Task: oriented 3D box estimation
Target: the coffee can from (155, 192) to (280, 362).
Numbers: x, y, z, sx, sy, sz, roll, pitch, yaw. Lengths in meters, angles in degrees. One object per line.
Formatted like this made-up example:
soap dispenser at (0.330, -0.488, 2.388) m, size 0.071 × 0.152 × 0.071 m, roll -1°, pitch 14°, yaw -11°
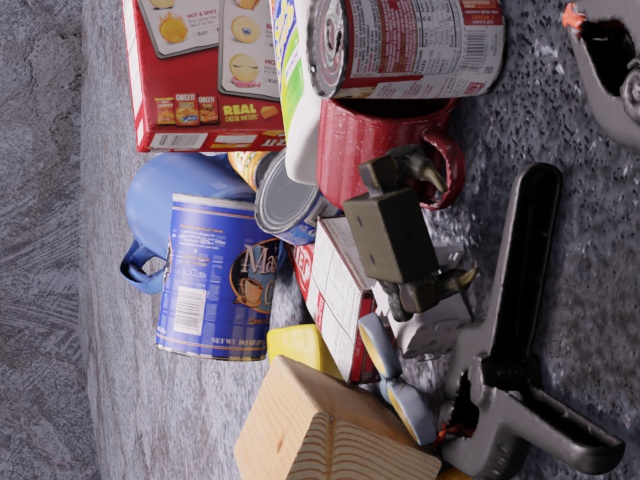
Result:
coffee can at (-0.090, 0.032, 0.969) m, size 0.103 × 0.102 × 0.140 m, roll -168°, pitch 85°, yaw -72°

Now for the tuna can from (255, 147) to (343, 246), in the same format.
tuna can at (-0.015, -0.039, 0.889) m, size 0.086 × 0.033 × 0.086 m, roll -30°, pitch 46°, yaw 37°

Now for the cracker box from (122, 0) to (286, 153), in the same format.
cracker box at (-0.088, -0.185, 0.940) m, size 0.072 × 0.164 × 0.214 m, roll 140°, pitch 124°, yaw -67°

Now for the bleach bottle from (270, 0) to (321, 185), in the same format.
bleach bottle at (-0.008, -0.173, 0.862) m, size 0.103 × 0.068 × 0.251 m, roll 114°, pitch 150°, yaw -53°

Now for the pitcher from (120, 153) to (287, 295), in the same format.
pitcher at (-0.127, -0.011, 1.143) m, size 0.243 × 0.144 × 0.149 m, roll -154°, pitch 65°, yaw -67°

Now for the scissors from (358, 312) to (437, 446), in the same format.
scissors at (0.043, 0.086, 0.724) m, size 0.202 × 0.016 × 0.096 m, roll -148°, pitch 33°, yaw -82°

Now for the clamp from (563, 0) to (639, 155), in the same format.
clamp at (0.147, -0.067, 0.428) m, size 0.171 × 0.039 × 0.120 m, roll -111°, pitch 25°, yaw -43°

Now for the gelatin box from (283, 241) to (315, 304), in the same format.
gelatin box at (-0.006, 0.001, 0.937) m, size 0.089 × 0.030 × 0.073 m, roll -113°, pitch 26°, yaw -47°

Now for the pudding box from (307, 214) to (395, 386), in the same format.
pudding box at (0.026, 0.045, 0.834) m, size 0.113 × 0.039 × 0.090 m, roll -121°, pitch 33°, yaw -52°

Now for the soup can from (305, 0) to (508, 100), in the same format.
soup can at (0.050, -0.117, 0.622) m, size 0.069 × 0.102 × 0.068 m, roll 176°, pitch 90°, yaw -73°

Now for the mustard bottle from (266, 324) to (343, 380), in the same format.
mustard bottle at (-0.004, 0.168, 0.914) m, size 0.096 × 0.058 × 0.191 m, roll -15°, pitch 79°, yaw 59°

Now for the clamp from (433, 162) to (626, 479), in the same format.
clamp at (0.104, 0.067, 0.593) m, size 0.210 × 0.036 × 0.164 m, roll 115°, pitch 155°, yaw -64°

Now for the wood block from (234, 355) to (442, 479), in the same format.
wood block at (0.003, 0.153, 0.750) m, size 0.206 × 0.090 × 0.091 m, roll -156°, pitch 90°, yaw -80°

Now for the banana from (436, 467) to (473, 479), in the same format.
banana at (0.078, 0.231, 0.716) m, size 0.070 × 0.037 × 0.198 m, roll 21°, pitch 115°, yaw 52°

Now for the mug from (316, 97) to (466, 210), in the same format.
mug at (0.048, -0.061, 0.680) m, size 0.117 × 0.093 × 0.081 m, roll 38°, pitch 139°, yaw 34°
